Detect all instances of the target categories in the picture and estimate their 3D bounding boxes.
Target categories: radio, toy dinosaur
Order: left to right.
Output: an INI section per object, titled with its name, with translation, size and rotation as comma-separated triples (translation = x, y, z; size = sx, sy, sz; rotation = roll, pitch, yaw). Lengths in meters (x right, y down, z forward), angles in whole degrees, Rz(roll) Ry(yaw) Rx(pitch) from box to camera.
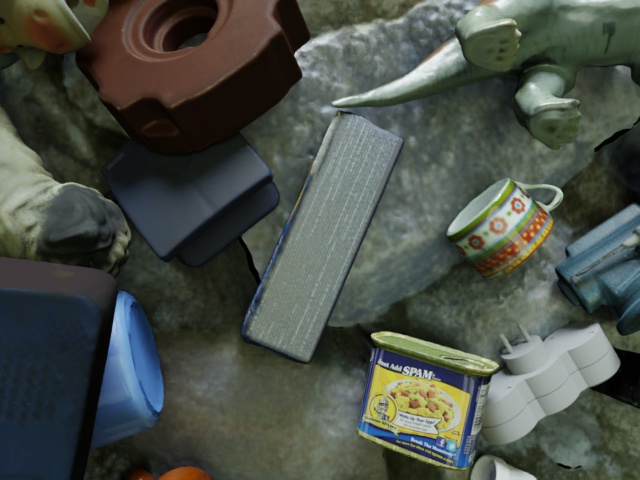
[radio]
translation = -0.204, 0.124, 0.305
size = 0.131, 0.073, 0.229
rotation = 11, 94, -15
[toy dinosaur]
translation = 0.219, -0.171, 0.443
size = 0.405, 0.192, 0.131
rotation = 2, 125, 8

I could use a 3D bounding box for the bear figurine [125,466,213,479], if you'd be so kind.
[bear figurine]
translation = -0.161, 0.256, 0.399
size = 0.196, 0.132, 0.120
rotation = -26, 90, -11

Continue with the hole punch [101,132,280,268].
[hole punch]
translation = -0.104, -0.049, 0.429
size = 0.142, 0.092, 0.116
rotation = -40, 89, -1

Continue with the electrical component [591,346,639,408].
[electrical component]
translation = 0.315, 0.133, 0.474
size = 0.119, 0.075, 0.047
rotation = 19, 87, -8

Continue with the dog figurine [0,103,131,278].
[dog figurine]
translation = -0.226, -0.056, 0.375
size = 0.121, 0.190, 0.172
rotation = -30, 48, 29

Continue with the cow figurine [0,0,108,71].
[cow figurine]
translation = -0.203, -0.206, 0.391
size = 0.127, 0.085, 0.195
rotation = -26, 58, 2

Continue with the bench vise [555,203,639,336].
[bench vise]
translation = 0.331, 0.027, 0.432
size = 0.224, 0.128, 0.241
rotation = -31, 59, 2

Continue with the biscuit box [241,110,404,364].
[biscuit box]
translation = -0.001, -0.001, 0.450
size = 0.063, 0.059, 0.202
rotation = 24, 86, -6

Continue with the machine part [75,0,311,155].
[machine part]
translation = -0.098, -0.152, 0.409
size = 0.179, 0.056, 0.179
rotation = -6, 64, 12
